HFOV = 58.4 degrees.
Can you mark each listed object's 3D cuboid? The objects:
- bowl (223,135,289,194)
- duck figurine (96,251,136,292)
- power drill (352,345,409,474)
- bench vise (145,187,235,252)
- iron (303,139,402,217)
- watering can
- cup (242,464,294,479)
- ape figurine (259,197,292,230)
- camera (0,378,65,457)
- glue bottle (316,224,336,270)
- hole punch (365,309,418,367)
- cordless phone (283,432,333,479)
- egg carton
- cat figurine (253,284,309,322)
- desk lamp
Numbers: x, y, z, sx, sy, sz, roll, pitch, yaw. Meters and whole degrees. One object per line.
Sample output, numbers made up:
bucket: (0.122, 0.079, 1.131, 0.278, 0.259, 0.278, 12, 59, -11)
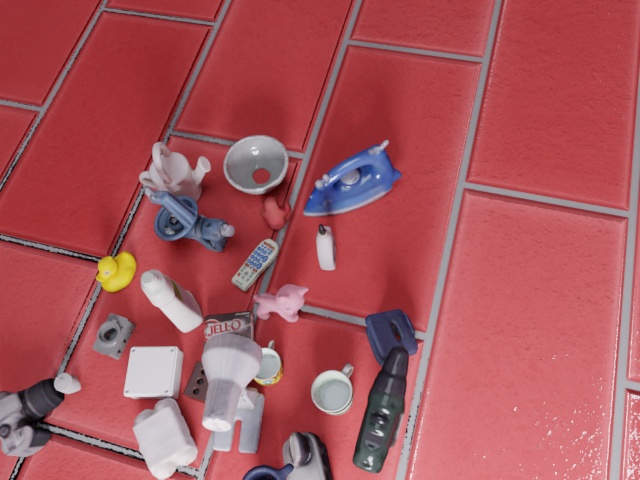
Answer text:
bowl: (-0.156, -0.179, 1.454, 0.167, 0.075, 0.167, -2, 65, 5)
duck figurine: (-0.495, 0.066, 1.372, 0.077, 0.086, 0.105, 26, 71, 17)
power drill: (0.123, 0.334, 1.111, 0.075, 0.208, 0.230, 15, 68, 13)
bench vise: (-0.306, -0.062, 1.336, 0.207, 0.220, 0.121, -4, 65, 5)
iron: (0.066, -0.150, 1.378, 0.258, 0.141, 0.118, -29, 65, -7)
watering can: (-0.357, -0.169, 1.406, 0.173, 0.194, 0.100, -28, 65, -6)
cup: (-0.095, 0.486, 1.129, 0.118, 0.095, 0.091, -39, 67, -11)
ape figurine: (-0.111, -0.073, 1.390, 0.077, 0.092, 0.076, 3, 66, 8)
camera: (-0.629, 0.372, 1.238, 0.137, 0.101, 0.143, -31, 66, -8)
glue bottle: (0.012, 0.005, 1.295, 0.037, 0.173, 0.078, 0, 65, 7)
hole punch: (0.154, 0.203, 1.233, 0.101, 0.091, 0.108, -21, 65, -3)
cordless phone: (-0.031, 0.440, 1.092, 0.094, 0.185, 0.147, -18, 64, -2)
egg carton: (-0.325, 0.416, 1.201, 0.107, 0.069, 0.150, -31, 66, -8)
cat figurine: (-0.086, 0.135, 1.277, 0.127, 0.118, 0.067, 1, 65, 7)
desk lamp: (-0.175, 0.312, 1.152, 0.118, 0.214, 0.203, 1, 65, 7)
